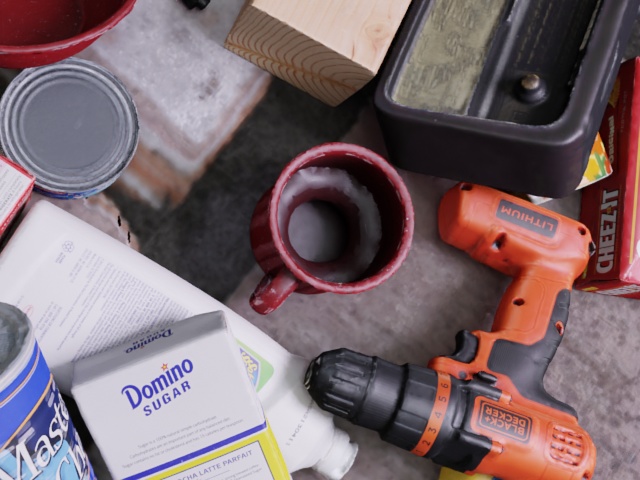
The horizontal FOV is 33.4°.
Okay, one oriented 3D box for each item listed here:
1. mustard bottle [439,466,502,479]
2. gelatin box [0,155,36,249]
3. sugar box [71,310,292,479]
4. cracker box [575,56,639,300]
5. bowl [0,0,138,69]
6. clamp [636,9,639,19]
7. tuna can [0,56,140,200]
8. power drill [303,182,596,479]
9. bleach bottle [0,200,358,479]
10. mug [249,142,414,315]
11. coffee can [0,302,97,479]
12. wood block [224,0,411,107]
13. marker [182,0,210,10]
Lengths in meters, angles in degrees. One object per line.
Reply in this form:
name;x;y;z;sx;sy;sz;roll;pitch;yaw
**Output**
mustard bottle;0.129;0.185;0.704;0.096;0.058;0.191;-20;88;-31
gelatin box;-0.203;-0.002;0.624;0.030;0.073;0.089;34;75;-10
sugar box;-0.067;0.135;0.616;0.093;0.048;0.176;-20;107;-3
cracker box;0.302;-0.030;0.779;0.213;0.072;0.164;9;79;-15
bowl;-0.186;-0.157;0.642;0.162;0.055;0.162;7;56;-11
clamp;0.177;-0.161;0.776;0.120;0.039;0.171;31;75;0
tuna can;-0.157;-0.069;0.667;0.086;0.034;0.086;2;82;-16
power drill;0.095;0.056;0.684;0.184;0.057;0.187;21;59;-6
bleach bottle;-0.089;0.081;0.653;0.250;0.068;0.102;34;81;-13
mug;-0.004;0.001;0.678;0.093;0.082;0.117;39;74;-8
coffee can;-0.179;0.118;0.569;0.102;0.103;0.140;-25;122;-18
wood block;0.027;-0.206;0.711;0.090;0.090;0.206;27;76;-11
marker;-0.119;-0.197;0.703;0.121;0.020;0.020;44;73;-7
